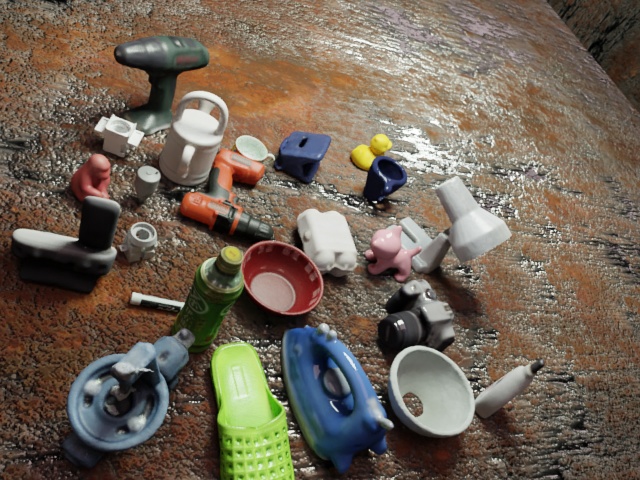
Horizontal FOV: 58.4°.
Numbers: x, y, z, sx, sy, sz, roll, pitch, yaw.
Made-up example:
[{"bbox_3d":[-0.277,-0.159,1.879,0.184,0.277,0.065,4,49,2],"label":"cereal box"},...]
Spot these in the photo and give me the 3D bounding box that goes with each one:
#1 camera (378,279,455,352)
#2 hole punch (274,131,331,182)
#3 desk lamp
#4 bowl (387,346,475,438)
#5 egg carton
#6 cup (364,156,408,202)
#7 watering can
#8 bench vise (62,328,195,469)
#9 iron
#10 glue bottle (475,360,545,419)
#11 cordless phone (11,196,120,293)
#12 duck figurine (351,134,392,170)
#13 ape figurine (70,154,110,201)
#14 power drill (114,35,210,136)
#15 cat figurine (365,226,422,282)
[{"bbox_3d":[0.177,0.149,1.096,0.137,0.100,0.143,-6,55,-35],"label":"camera"},{"bbox_3d":[-0.038,-0.200,1.286,0.101,0.091,0.109,28,43,-6],"label":"hole punch"},{"bbox_3d":[0.272,-0.019,1.222,0.203,0.213,0.118,48,45,15],"label":"desk lamp"},{"bbox_3d":[0.181,0.276,1.004,0.168,0.074,0.167,17,45,-18],"label":"bowl"},{"bbox_3d":[0.011,0.004,1.148,0.107,0.069,0.150,4,51,-29],"label":"egg carton"},{"bbox_3d":[0.142,-0.124,1.324,0.092,0.095,0.118,22,44,-12],"label":"cup"},{"bbox_3d":[-0.239,-0.210,1.098,0.101,0.194,0.172,2,51,-30],"label":"watering can"},{"bbox_3d":[-0.240,0.169,0.738,0.121,0.219,0.207,26,43,-9],"label":"bench vise"},{"bbox_3d":[0.023,0.221,0.908,0.119,0.141,0.258,-11,58,-37],"label":"iron"},{"bbox_3d":[0.351,0.263,1.046,0.037,0.173,0.078,46,44,13],"label":"glue bottle"},{"bbox_3d":[-0.372,-0.014,0.848,0.148,0.185,0.094,11,47,-23],"label":"cordless phone"},{"bbox_3d":[0.133,-0.224,1.416,0.105,0.086,0.077,-10,58,-37],"label":"duck figurine"},{"bbox_3d":[-0.388,-0.109,0.992,0.076,0.092,0.078,30,43,-4],"label":"ape figurine"},{"bbox_3d":[-0.322,-0.311,1.128,0.075,0.208,0.230,42,43,9],"label":"power drill"},{"bbox_3d":[0.150,0.020,1.183,0.128,0.117,0.067,12,47,-21],"label":"cat figurine"}]
